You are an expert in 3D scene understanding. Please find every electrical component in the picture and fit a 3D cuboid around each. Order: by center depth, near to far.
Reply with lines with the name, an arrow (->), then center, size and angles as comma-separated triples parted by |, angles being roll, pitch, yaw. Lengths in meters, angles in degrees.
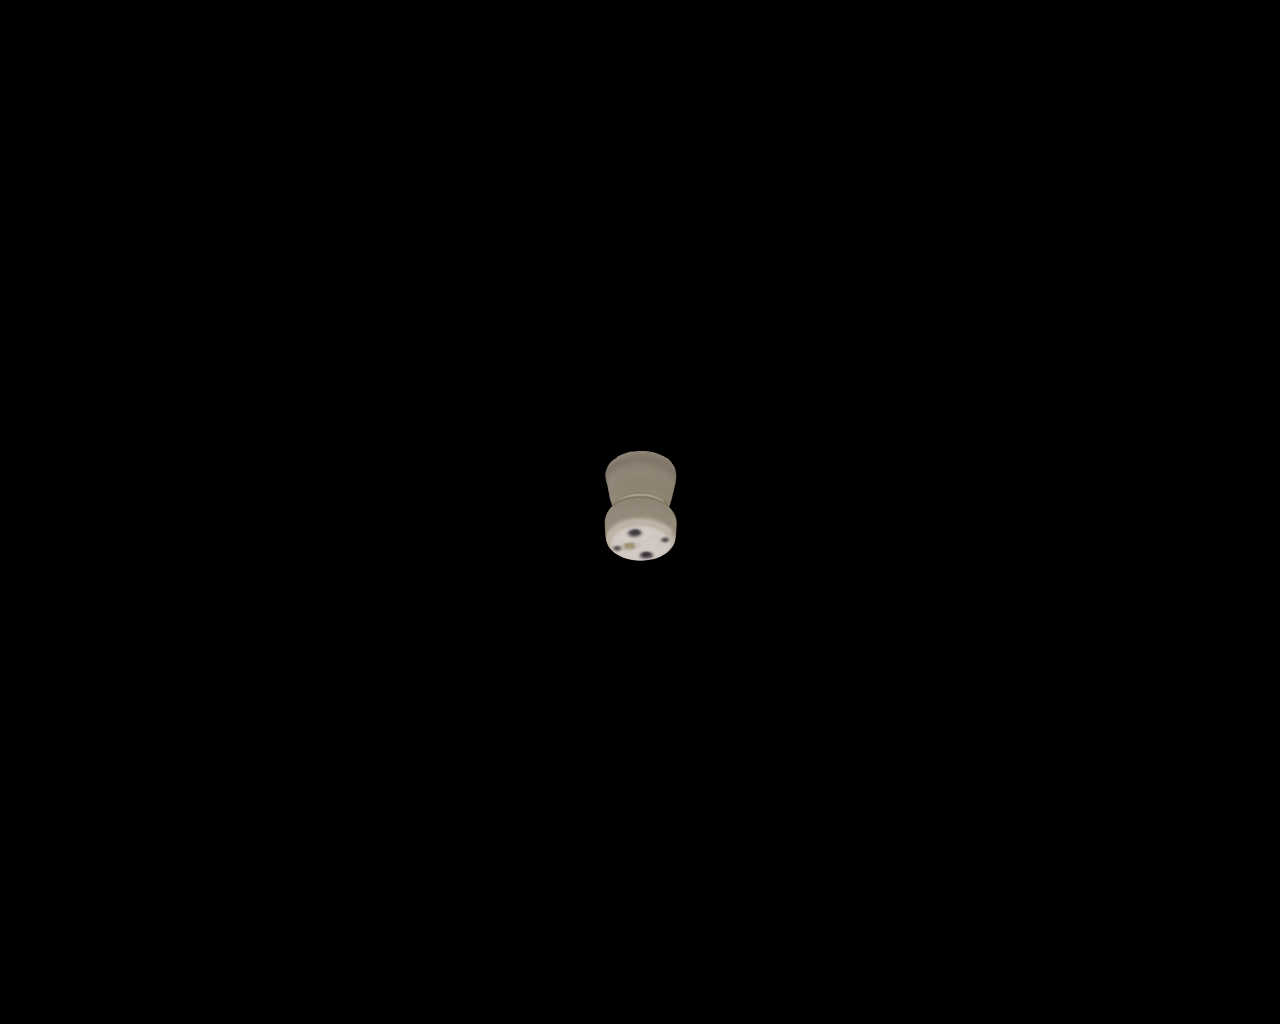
electrical component -> 0.001, -0.003, 0.650 | 0.045, 0.055, 0.044 | 0, -37, 0
